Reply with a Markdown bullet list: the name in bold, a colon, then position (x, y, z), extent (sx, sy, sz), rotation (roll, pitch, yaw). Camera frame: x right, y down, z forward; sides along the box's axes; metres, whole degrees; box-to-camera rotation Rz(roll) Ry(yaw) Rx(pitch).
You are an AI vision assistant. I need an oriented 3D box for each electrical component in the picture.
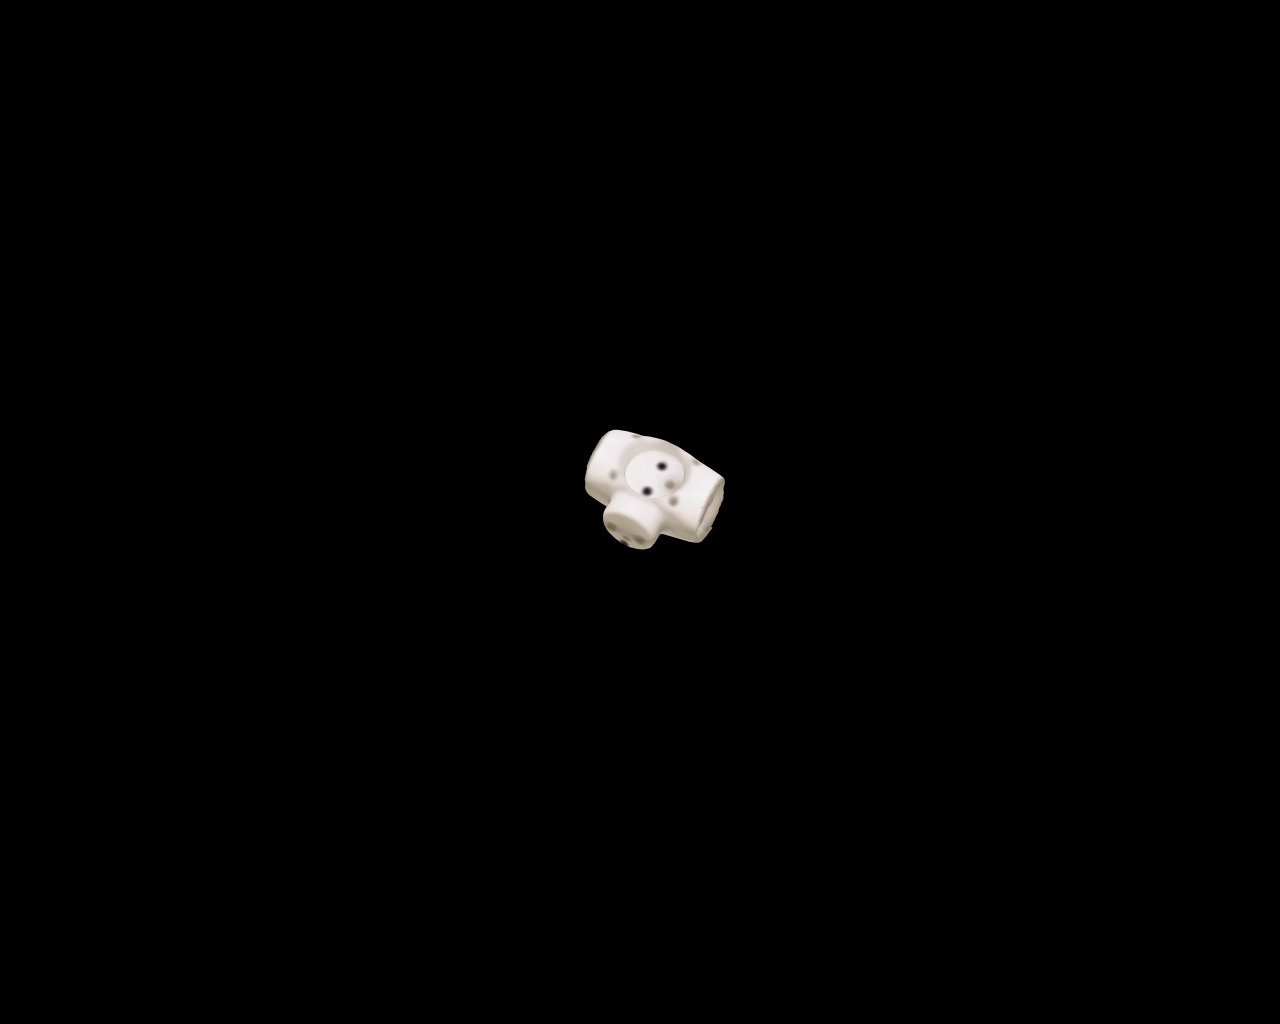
- **electrical component**: position (0.001, -0.003, 0.650), extent (0.077, 0.079, 0.044), rotation (25, -27, 14)
